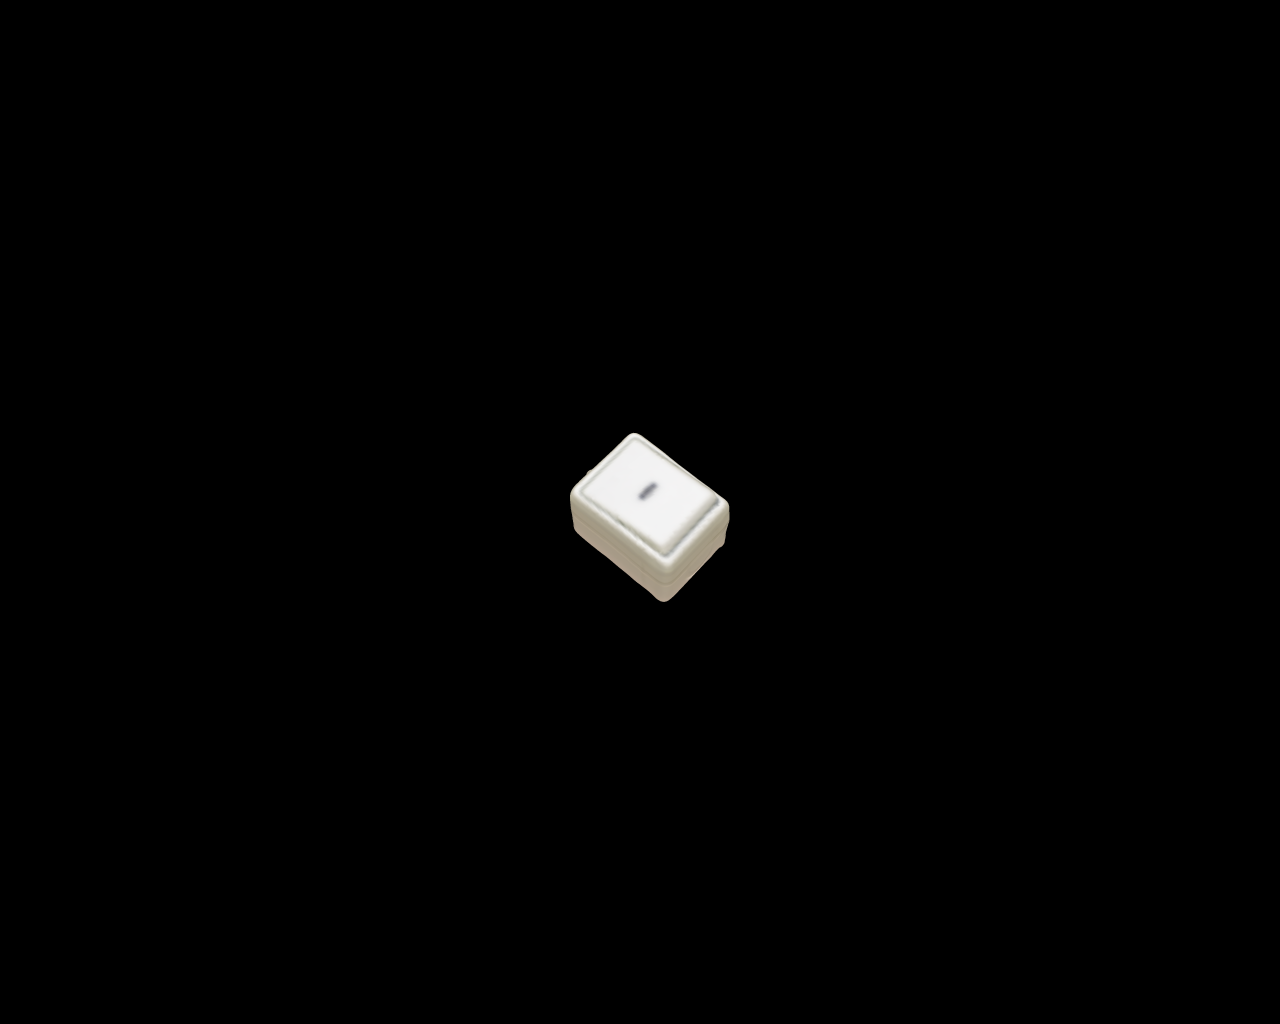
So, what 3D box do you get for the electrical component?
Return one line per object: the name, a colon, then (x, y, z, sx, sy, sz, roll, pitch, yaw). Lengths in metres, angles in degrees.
electrical component: (0.001, -0.003, 0.650, 0.096, 0.062, 0.061, 38, -21, 18)
